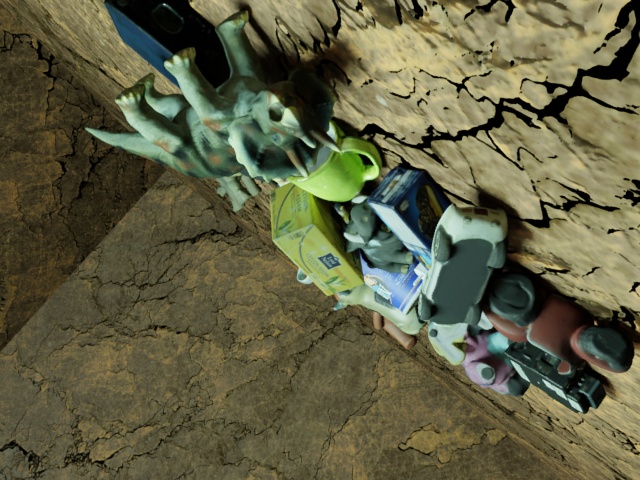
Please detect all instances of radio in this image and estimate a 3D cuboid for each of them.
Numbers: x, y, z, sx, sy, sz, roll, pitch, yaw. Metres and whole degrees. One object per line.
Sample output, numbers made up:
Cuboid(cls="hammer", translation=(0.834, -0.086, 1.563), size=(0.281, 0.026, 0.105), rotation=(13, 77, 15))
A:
Cuboid(cls="radio", translation=(-0.184, -0.260, 0.755), size=(0.229, 0.073, 0.131), rotation=(38, 171, -1))

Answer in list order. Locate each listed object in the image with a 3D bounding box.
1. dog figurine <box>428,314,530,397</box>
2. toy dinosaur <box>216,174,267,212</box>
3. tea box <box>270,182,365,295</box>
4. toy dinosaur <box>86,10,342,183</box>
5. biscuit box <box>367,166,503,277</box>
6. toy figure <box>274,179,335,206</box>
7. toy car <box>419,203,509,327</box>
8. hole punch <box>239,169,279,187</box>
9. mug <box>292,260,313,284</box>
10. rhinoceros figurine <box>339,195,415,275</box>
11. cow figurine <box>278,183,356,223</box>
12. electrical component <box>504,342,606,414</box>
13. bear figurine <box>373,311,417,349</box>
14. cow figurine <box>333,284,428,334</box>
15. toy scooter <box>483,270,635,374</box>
Cuboid(cls="dog figurine", translation=(0.300, 0.212, 0.999), size=(0.192, 0.108, 0.219), rotation=(34, 173, 28))
Cuboid(cls="toy dinosaur", translation=(-0.202, -0.176, 1.167), size=(0.198, 0.105, 0.471), rotation=(45, 160, -5))
Cuboid(cls="tea box", translation=(-0.002, -0.002, 0.787), size=(0.169, 0.068, 0.098), rotation=(46, -152, -48))
Cuboid(cls="toy dinosaur", translation=(-0.134, -0.135, 0.660), size=(0.405, 0.131, 0.192), rotation=(-10, 121, 46))
Cuboid(cls="biscuit box", translation=(0.149, -0.002, 0.676), size=(0.202, 0.063, 0.059), rotation=(44, 170, -29))
Cuboid(cls="toy figure", translation=(-0.041, -0.116, 0.810), size=(0.180, 0.082, 0.089), rotation=(29, -151, -25))
Cuboid(cls="toy car", translation=(0.160, 0.038, 0.615), size=(0.074, 0.056, 0.201), rotation=(5, 140, 4))
Cuboid(cls="hole punch", translation=(-0.116, -0.157, 0.884), size=(0.142, 0.092, 0.116), rotation=(37, 175, -35))
Cuboid(cls="mug", translation=(-0.008, 0.023, 0.940), size=(0.081, 0.109, 0.107), rotation=(29, 169, -18))
Cuboid(cls="rhinoceros figurine", translation=(0.085, -0.007, 0.763), size=(0.112, 0.073, 0.190), rotation=(12, 166, 14))
Cuboid(cls="cow figurine", translation=(0.009, -0.075, 0.910), size=(0.167, 0.068, 0.098), rotation=(39, 166, 1))
Cuboid(cls="electrical component", translation=(0.369, 0.208, 0.835), size=(0.134, 0.058, 0.114), rotation=(31, 169, 46))
Cuboid(cls="bear figurine", translation=(0.165, 0.135, 1.161), size=(0.132, 0.120, 0.195), rotation=(31, 163, 28))
Cuboid(cls="cow figurine", translation=(0.109, 0.099, 0.974), size=(0.195, 0.127, 0.085), rotation=(33, 146, 13))
Cuboid(cls="toy scooter", translation=(0.283, 0.112, 0.662), size=(0.184, 0.075, 0.135), rotation=(30, 168, 30))
